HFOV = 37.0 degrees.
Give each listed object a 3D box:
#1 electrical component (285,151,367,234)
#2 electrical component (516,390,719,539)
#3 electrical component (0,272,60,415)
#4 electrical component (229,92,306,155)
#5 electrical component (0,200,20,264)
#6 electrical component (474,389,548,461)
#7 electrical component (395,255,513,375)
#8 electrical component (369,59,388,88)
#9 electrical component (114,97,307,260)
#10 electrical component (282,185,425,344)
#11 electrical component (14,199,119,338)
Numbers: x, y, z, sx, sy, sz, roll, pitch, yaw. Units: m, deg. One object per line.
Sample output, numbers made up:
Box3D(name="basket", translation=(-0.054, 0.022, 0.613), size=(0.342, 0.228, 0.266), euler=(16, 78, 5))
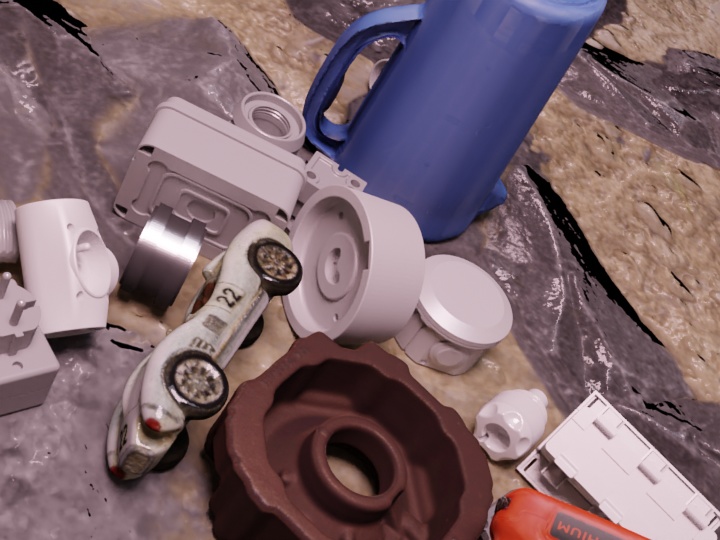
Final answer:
Box3D(name="electrical component", translation=(-0.031, -0.048, 0.795), size=(0.066, 0.055, 0.048), euler=(32, 41, -3))
Box3D(name="electrical component", translation=(0.178, 0.151, 0.728), size=(0.079, 0.063, 0.121), euler=(-43, 78, -7))
Box3D(name="electrical component", translation=(-0.199, 0.033, 0.592), size=(0.047, 0.076, 0.065), euler=(-13, 60, -42))
Box3D(name="electrical component", translation=(-0.075, -0.096, 0.811), size=(0.058, 0.057, 0.078), euler=(43, 41, 9))
Box3D(name="electrical component", translation=(-0.239, -0.025, 0.645), size=(0.081, 0.043, 0.043), euler=(2, 50, -32))
Box3D(name="electrical component", translation=(0.110, 0.104, 0.753), size=(0.043, 0.043, 0.062), euler=(46, 40, 12))
Box3D(name="electrical component", translation=(0.066, 0.033, 0.786), size=(0.080, 0.051, 0.080), euler=(18, 44, -18))
Box3D(name="electrical component", translation=(0.060, -0.157, 0.967), size=(0.077, 0.044, 0.079), euler=(-15, 60, -41))
Box3D(name="electrical component", translation=(-0.102, -0.058, 0.741), size=(0.113, 0.078, 0.057), euler=(26, 44, -10))
Box3D(name="electrical component", translation=(0.000, 0.000, 0.735), size=(0.060, 0.108, 0.108), euler=(9, 47, -35))
Box3D(name="electrical component", translation=(-0.173, 0.001, 0.655), size=(0.079, 0.044, 0.077), euler=(11, 69, -74))
